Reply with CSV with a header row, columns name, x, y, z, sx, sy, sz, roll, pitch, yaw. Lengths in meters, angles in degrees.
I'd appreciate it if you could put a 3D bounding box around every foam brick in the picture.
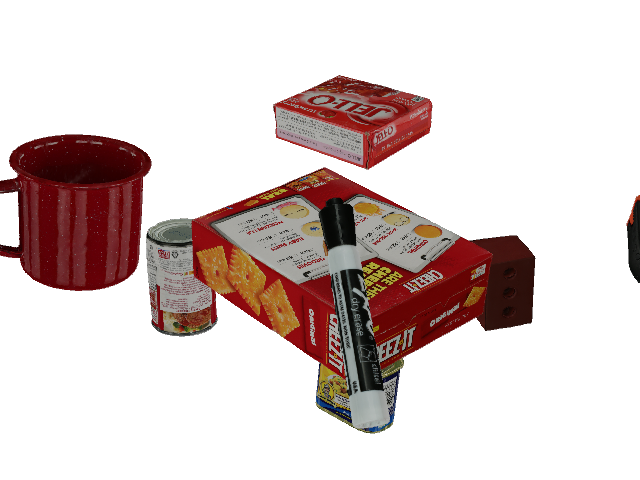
name,x,y,z,sx,sy,sz,roll,pitch,yaw
foam brick,0.181,0.042,1.070,0.053,0.078,0.051,-9,27,-9

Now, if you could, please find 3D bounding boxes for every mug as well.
name,x,y,z,sx,sy,sz,roll,pitch,yaw
mug,-0.174,-0.017,0.723,0.117,0.081,0.093,-8,29,-28

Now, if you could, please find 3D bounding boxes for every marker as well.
name,x,y,z,sx,sy,sz,roll,pitch,yaw
marker,0.016,0.035,0.548,0.020,0.121,0.020,-8,-19,-3

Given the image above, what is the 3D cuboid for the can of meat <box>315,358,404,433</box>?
name,x,y,z,sx,sy,sz,roll,pitch,yaw
can of meat,0.043,0.164,1.235,0.102,0.084,0.057,24,30,36

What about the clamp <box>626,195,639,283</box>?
name,x,y,z,sx,sy,sz,roll,pitch,yaw
clamp,0.267,0.032,0.697,0.120,0.039,0.171,-2,45,-20

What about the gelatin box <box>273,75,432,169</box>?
name,x,y,z,sx,sy,sz,roll,pitch,yaw
gelatin box,0.023,-0.087,0.760,0.089,0.030,0.073,22,37,37

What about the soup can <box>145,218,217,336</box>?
name,x,y,z,sx,sy,sz,roll,pitch,yaw
soup can,-0.141,0.037,1.082,0.068,0.102,0.068,0,23,0

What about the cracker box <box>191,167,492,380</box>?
name,x,y,z,sx,sy,sz,roll,pitch,yaw
cracker box,0.015,0.023,0.935,0.163,0.072,0.214,-24,39,-36
